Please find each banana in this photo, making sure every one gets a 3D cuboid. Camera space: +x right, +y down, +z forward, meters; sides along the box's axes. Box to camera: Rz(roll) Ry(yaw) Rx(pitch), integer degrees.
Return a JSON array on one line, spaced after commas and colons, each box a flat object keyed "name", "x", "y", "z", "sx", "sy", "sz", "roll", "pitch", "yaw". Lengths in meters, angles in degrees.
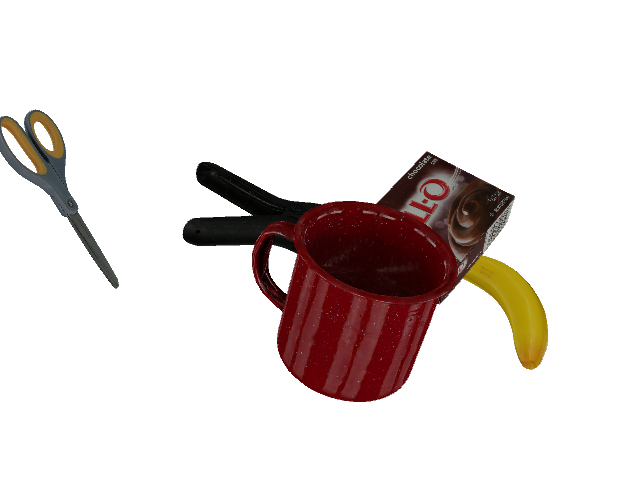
[{"name": "banana", "x": 0.190, "y": 0.064, "z": 1.110, "sx": 0.069, "sy": 0.037, "sz": 0.198, "roll": -33, "pitch": 38, "yaw": -6}]

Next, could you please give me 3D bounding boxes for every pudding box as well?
[{"name": "pudding box", "x": 0.093, "y": -0.012, "z": 0.884, "sx": 0.090, "sy": 0.039, "sz": 0.113, "roll": 30, "pitch": 56, "yaw": 23}]

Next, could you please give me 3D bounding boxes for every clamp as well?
[{"name": "clamp", "x": -0.034, "y": -0.012, "z": 1.027, "sx": 0.210, "sy": 0.036, "sz": 0.164, "roll": 18, "pitch": 24, "yaw": -2}]

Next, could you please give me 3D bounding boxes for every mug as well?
[{"name": "mug", "x": 0.011, "y": 0.031, "z": 0.608, "sx": 0.117, "sy": 0.082, "sz": 0.093, "roll": 25, "pitch": 35, "yaw": 15}]

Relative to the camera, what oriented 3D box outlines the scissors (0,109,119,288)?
[{"name": "scissors", "x": -0.255, "y": -0.051, "z": 1.081, "sx": 0.016, "sy": 0.201, "sz": 0.096, "roll": -24, "pitch": 27, "yaw": 27}]
